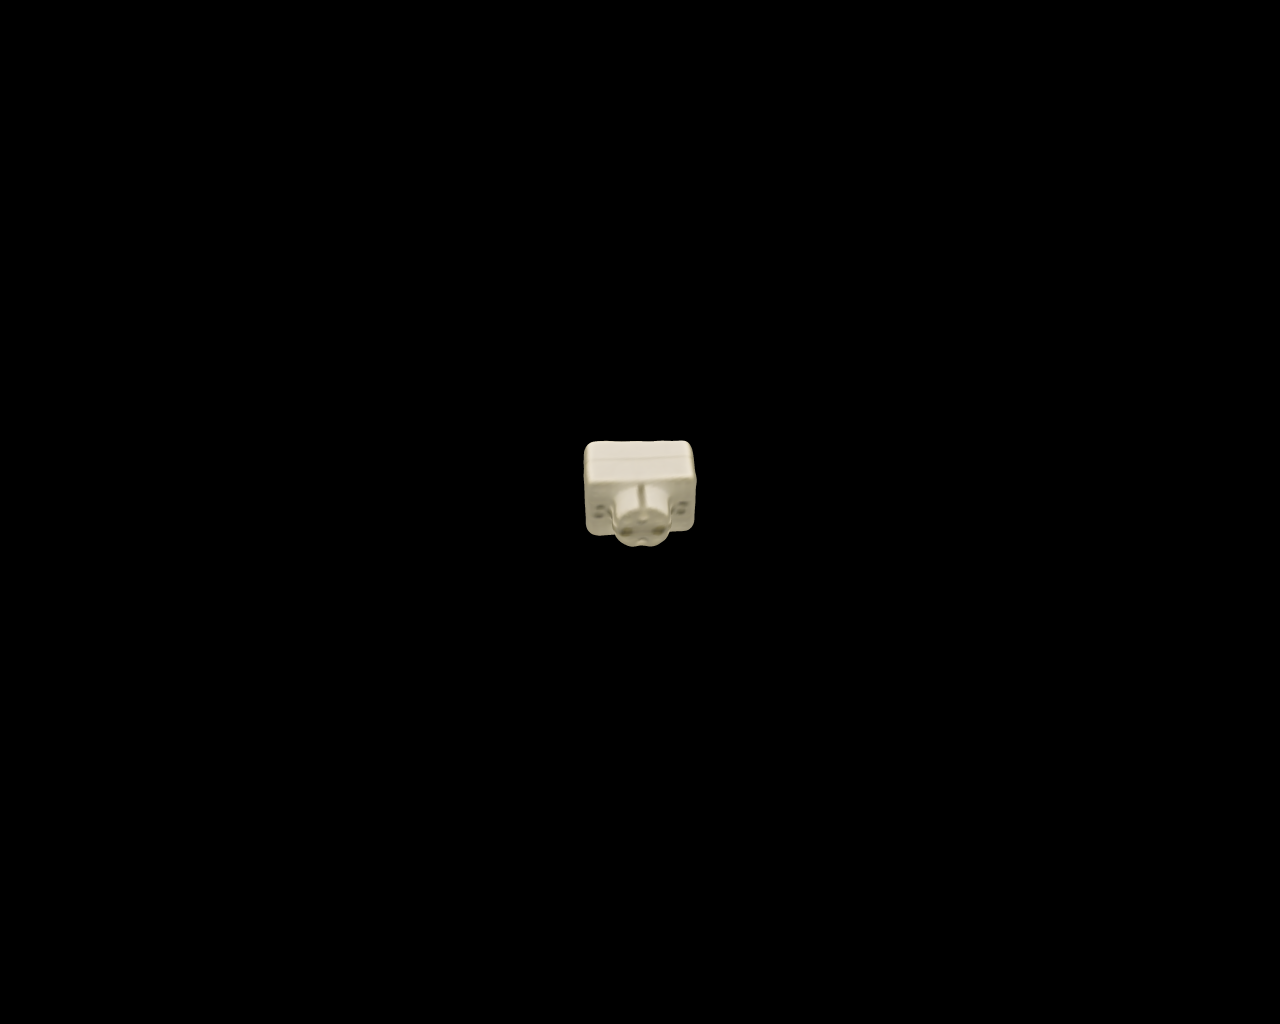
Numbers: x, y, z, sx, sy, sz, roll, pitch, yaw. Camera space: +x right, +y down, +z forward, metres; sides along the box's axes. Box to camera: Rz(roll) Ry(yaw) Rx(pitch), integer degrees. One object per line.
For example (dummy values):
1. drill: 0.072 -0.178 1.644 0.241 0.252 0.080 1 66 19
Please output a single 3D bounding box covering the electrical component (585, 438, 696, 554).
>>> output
1. electrical component: 0.001 -0.003 0.650 0.066 0.047 0.077 -2 43 -2
